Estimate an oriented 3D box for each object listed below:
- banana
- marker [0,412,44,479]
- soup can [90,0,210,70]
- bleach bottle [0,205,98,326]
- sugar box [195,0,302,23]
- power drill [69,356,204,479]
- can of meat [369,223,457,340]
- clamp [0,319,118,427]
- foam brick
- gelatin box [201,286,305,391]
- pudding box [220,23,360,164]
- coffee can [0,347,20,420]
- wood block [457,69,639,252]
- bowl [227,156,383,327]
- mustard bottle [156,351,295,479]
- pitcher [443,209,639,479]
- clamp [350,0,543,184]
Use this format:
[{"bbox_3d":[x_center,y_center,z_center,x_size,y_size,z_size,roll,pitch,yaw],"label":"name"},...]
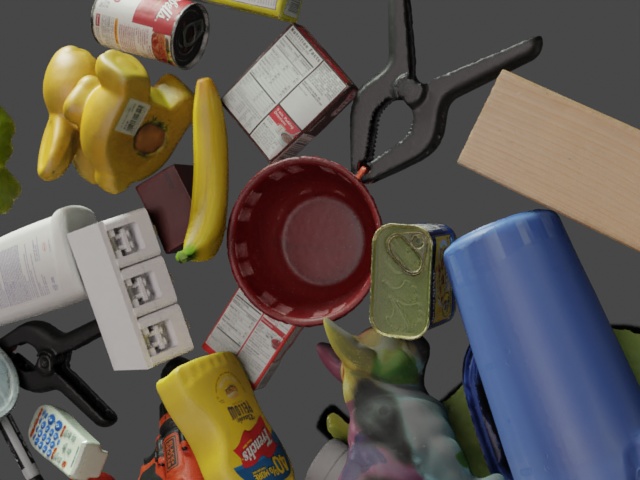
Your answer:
[{"bbox_3d":[-0.108,-0.058,1.031,0.037,0.069,0.198,0,67,4],"label":"banana"},{"bbox_3d":[-0.332,0.235,1.184,0.020,0.020,0.121,-35,78,19],"label":"marker"},{"bbox_3d":[-0.173,-0.218,1.087,0.102,0.068,0.068,19,98,21],"label":"soup can"},{"bbox_3d":[-0.353,0.042,1.168,0.251,0.068,0.102,-15,84,24],"label":"bleach bottle"},{"bbox_3d":[-0.097,-0.281,1.068,0.176,0.048,0.093,18,97,24],"label":"sugar box"},{"bbox_3d":[-0.179,0.231,1.079,0.188,0.057,0.184,-40,41,27],"label":"power drill"},{"bbox_3d":[0.088,0.034,0.974,0.058,0.083,0.102,4,95,26],"label":"can of meat"},{"bbox_3d":[-0.281,0.121,1.152,0.172,0.039,0.120,16,94,21],"label":"clamp"},{"bbox_3d":[-0.141,-0.032,1.086,0.053,0.051,0.078,-28,81,19],"label":"foam brick"},{"bbox_3d":[-0.066,0.094,1.069,0.073,0.030,0.089,37,105,18],"label":"gelatin box"},{"bbox_3d":[-0.031,-0.142,1.047,0.114,0.039,0.090,-43,74,15],"label":"pudding box"},{"bbox_3d":[-0.406,0.178,1.152,0.141,0.102,0.103,-36,77,33],"label":"coffee can"},{"bbox_3d":[0.236,-0.060,0.913,0.206,0.090,0.091,28,101,19],"label":"wood block"},{"bbox_3d":[-0.007,0.001,1.030,0.162,0.055,0.162,0,91,22],"label":"bowl"},{"bbox_3d":[-0.075,0.201,1.005,0.058,0.096,0.192,-36,76,28],"label":"mustard bottle"},{"bbox_3d":[0.189,0.106,0.922,0.149,0.145,0.243,-21,79,6],"label":"pitcher"},{"bbox_3d":[0.083,-0.149,1.001,0.165,0.036,0.210,42,106,16],"label":"clamp"}]
